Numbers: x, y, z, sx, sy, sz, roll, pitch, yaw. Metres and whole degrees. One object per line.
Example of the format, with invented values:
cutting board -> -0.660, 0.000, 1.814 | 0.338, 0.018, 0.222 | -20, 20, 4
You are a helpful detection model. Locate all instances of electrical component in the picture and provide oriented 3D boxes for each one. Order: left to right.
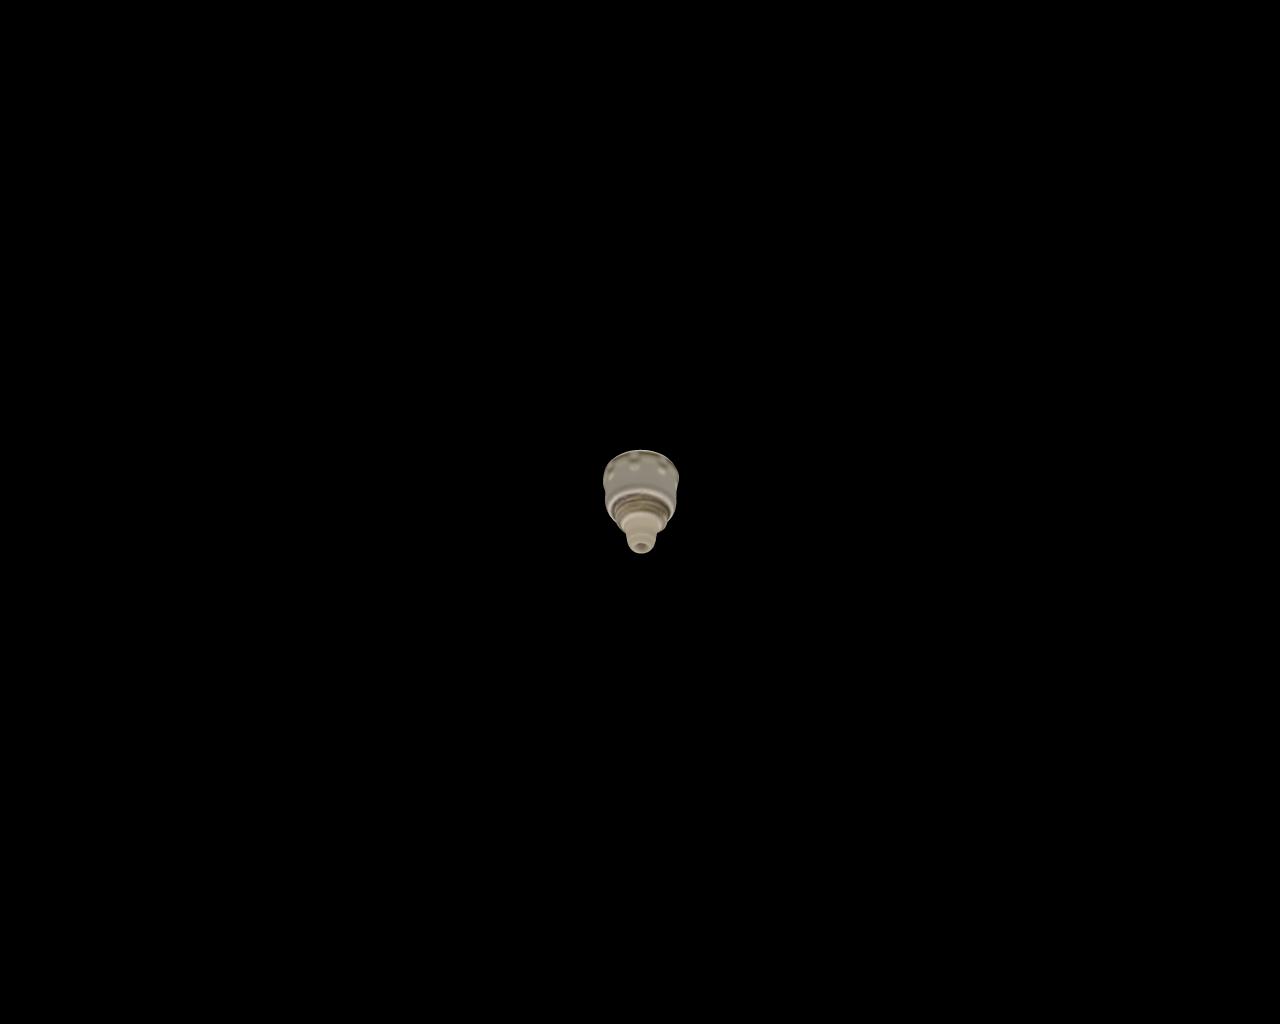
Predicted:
electrical component -> 0.001, -0.003, 0.650 | 0.048, 0.062, 0.048 | 0, -38, 0
